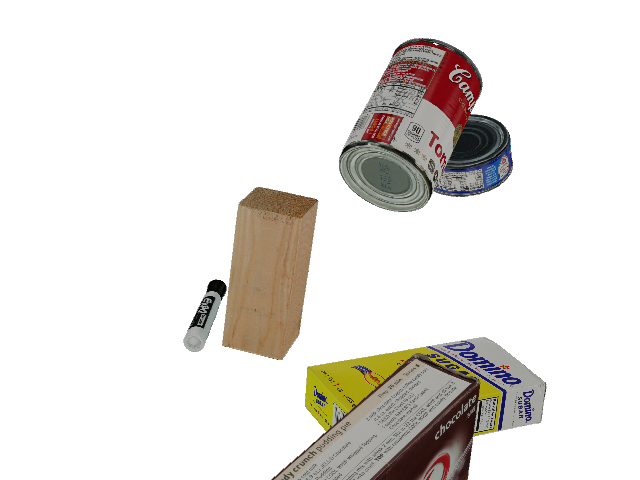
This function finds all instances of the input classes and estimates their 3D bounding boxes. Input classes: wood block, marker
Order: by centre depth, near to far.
[{"bbox_3d":[-0.106,0.068,0.997,0.020,0.020,0.121,0,22,6],"label":"marker"},{"bbox_3d":[-0.069,0.043,1.448,0.090,0.206,0.090,13,22,10],"label":"wood block"}]

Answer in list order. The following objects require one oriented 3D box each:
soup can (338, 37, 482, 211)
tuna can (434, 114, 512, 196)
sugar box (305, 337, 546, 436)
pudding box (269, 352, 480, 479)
[{"bbox_3d":[0.061,-0.079,0.726,0.068,0.102,0.068,20,-31,13],"label":"soup can"},{"bbox_3d":[0.131,-0.079,0.973,0.086,0.034,0.086,-8,39,6],"label":"tuna can"},{"bbox_3d":[0.086,0.126,0.876,0.176,0.048,0.093,-10,25,-24],"label":"sugar box"},{"bbox_3d":[0.022,0.114,0.455,0.039,0.090,0.113,24,40,29],"label":"pudding box"}]
